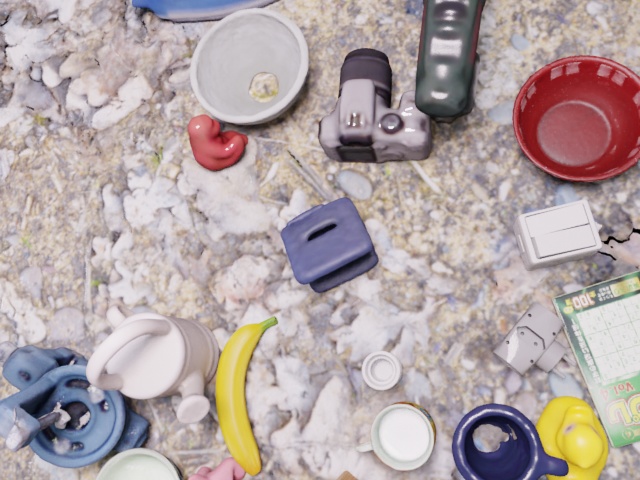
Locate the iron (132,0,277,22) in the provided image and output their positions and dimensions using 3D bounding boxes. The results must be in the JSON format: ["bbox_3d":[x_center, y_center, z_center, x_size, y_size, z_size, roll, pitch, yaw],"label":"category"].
[{"bbox_3d":[-0.162,-0.403,0.812,0.258,0.141,0.119,0,78,11],"label":"iron"}]

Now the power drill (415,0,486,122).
[{"bbox_3d":[0.155,-0.240,0.678,0.075,0.209,0.230,6,79,13],"label":"power drill"}]

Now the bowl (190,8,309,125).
[{"bbox_3d":[-0.089,-0.227,0.794,0.167,0.075,0.167,-2,78,11],"label":"bowl"}]

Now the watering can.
[{"bbox_3d":[-0.193,0.139,0.673,0.172,0.194,0.101,19,82,15],"label":"watering can"}]

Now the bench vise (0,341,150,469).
[{"bbox_3d":[-0.331,0.198,0.675,0.207,0.220,0.121,14,81,14],"label":"bench vise"}]

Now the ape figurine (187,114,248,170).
[{"bbox_3d":[-0.148,-0.139,0.778,0.076,0.092,0.077,-44,73,0],"label":"ape figurine"}]

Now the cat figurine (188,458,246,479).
[{"bbox_3d":[-0.118,0.325,0.658,0.067,0.118,0.127,-26,74,5],"label":"cat figurine"}]

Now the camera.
[{"bbox_3d":[0.072,-0.178,0.738,0.143,0.101,0.137,2,78,12],"label":"camera"}]

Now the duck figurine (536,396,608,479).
[{"bbox_3d":[0.276,0.224,0.617,0.077,0.086,0.104,3,79,12],"label":"duck figurine"}]

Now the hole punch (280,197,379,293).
[{"bbox_3d":[0.007,0.003,0.717,0.108,0.091,0.101,-28,74,4],"label":"hole punch"}]

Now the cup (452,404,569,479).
[{"bbox_3d":[0.204,0.227,0.627,0.117,0.095,0.092,12,81,14],"label":"cup"}]
